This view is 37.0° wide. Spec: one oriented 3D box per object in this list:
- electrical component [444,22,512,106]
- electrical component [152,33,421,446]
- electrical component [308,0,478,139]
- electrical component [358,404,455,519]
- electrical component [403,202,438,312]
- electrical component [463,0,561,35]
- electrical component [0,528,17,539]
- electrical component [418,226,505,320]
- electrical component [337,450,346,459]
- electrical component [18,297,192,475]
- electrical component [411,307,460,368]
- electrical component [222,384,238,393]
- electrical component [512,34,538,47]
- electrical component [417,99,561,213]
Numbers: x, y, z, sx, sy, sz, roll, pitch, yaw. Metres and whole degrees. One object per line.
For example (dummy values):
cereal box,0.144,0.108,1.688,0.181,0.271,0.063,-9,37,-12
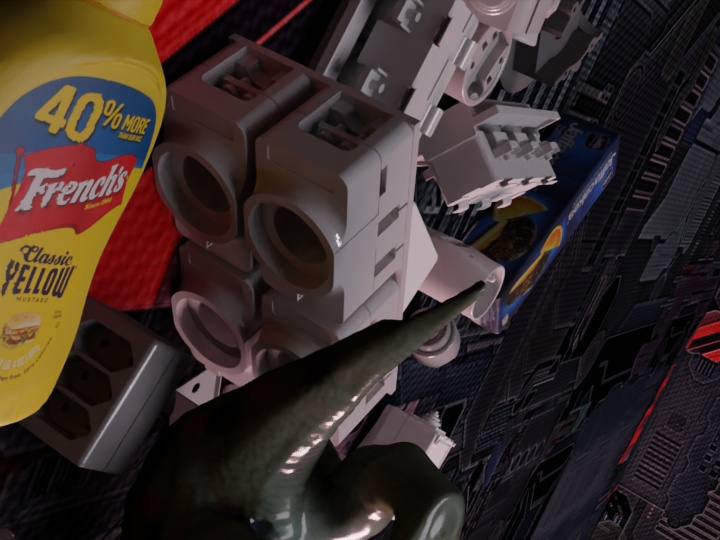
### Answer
electrical component,0.058,-0.134,0.653,0.055,0.047,0.055,-45,152,-32
electrical component,-0.037,-0.005,0.529,0.060,0.105,0.186,-43,151,-35
electrical component,0.008,-0.095,0.574,0.121,0.063,0.079,-63,157,4
electrical component,0.033,0.156,0.911,0.096,0.061,0.062,-59,157,-5
electrical component,0.000,0.000,0.683,0.099,0.048,0.099,-56,156,-12
electrical component,0.082,-0.175,0.619,0.080,0.080,0.051,-31,147,-50
electrical component,-0.201,0.197,0.478,0.150,0.062,0.089,-61,157,-1
electrical component,0.067,0.000,0.784,0.079,0.077,0.043,2,115,-64
electrical component,-0.057,0.232,0.812,0.105,0.060,0.186,-28,140,-52
electrical component,-0.114,0.060,0.519,0.065,0.047,0.077,-59,157,-5
electrical component,0.056,0.050,0.862,0.043,0.043,0.062,-55,155,-14
electrical component,-0.045,0.079,0.681,0.083,0.047,0.075,-2,118,-64
electrical component,0.104,-0.179,0.700,0.045,0.045,0.055,-8,123,-62
electrical component,0.089,-0.079,0.742,0.079,0.063,0.121,-26,173,28
